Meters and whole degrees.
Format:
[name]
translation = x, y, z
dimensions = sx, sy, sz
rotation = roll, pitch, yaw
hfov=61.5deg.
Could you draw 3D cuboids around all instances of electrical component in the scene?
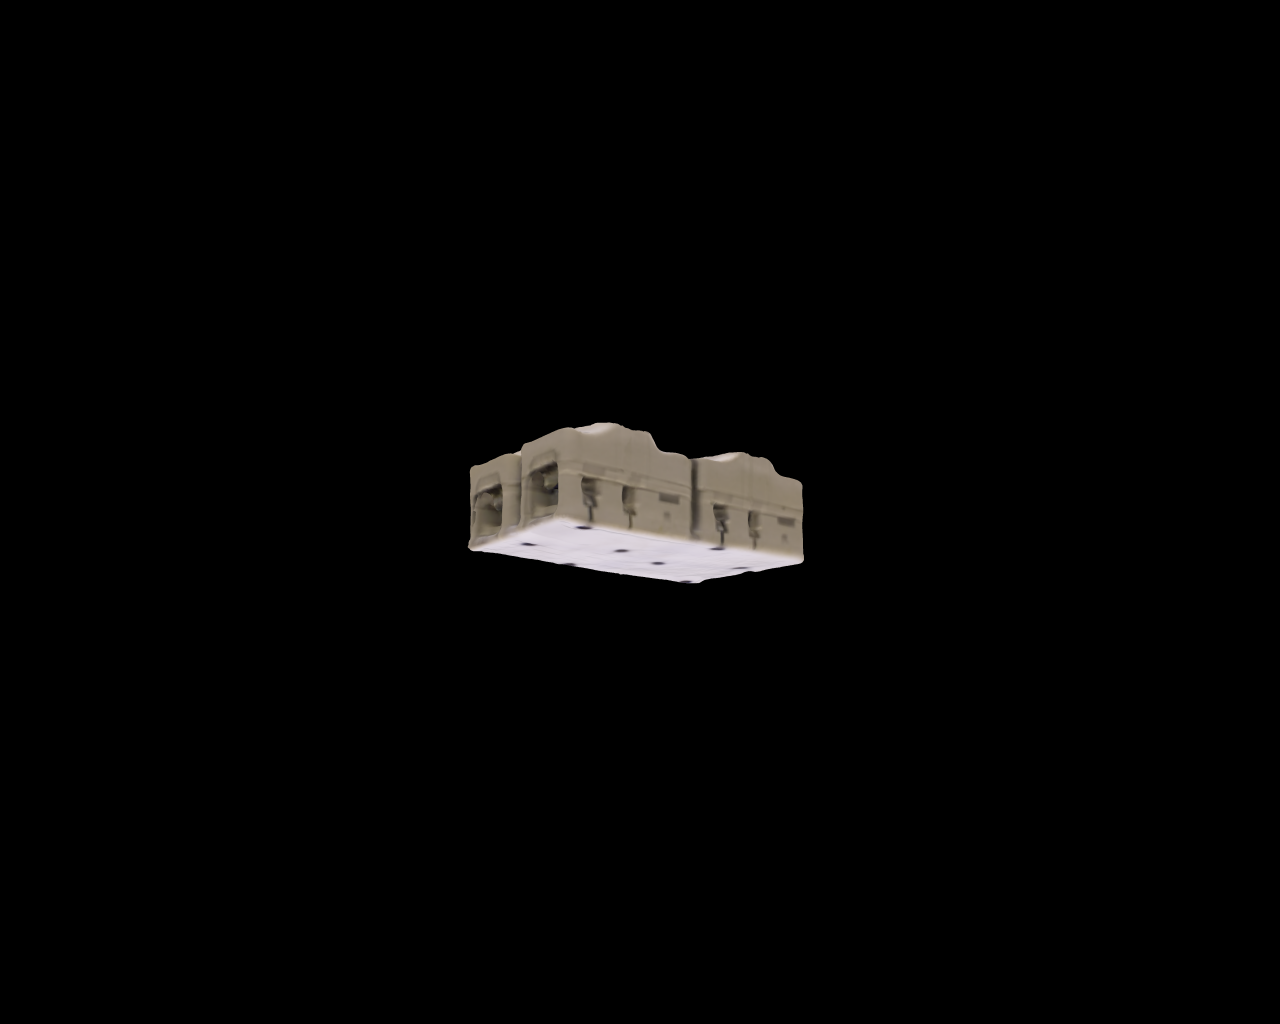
[electrical component]
translation = 0.001, -0.003, 0.650
dimensions = 0.186, 0.060, 0.105
rotation = 11, -17, -37
